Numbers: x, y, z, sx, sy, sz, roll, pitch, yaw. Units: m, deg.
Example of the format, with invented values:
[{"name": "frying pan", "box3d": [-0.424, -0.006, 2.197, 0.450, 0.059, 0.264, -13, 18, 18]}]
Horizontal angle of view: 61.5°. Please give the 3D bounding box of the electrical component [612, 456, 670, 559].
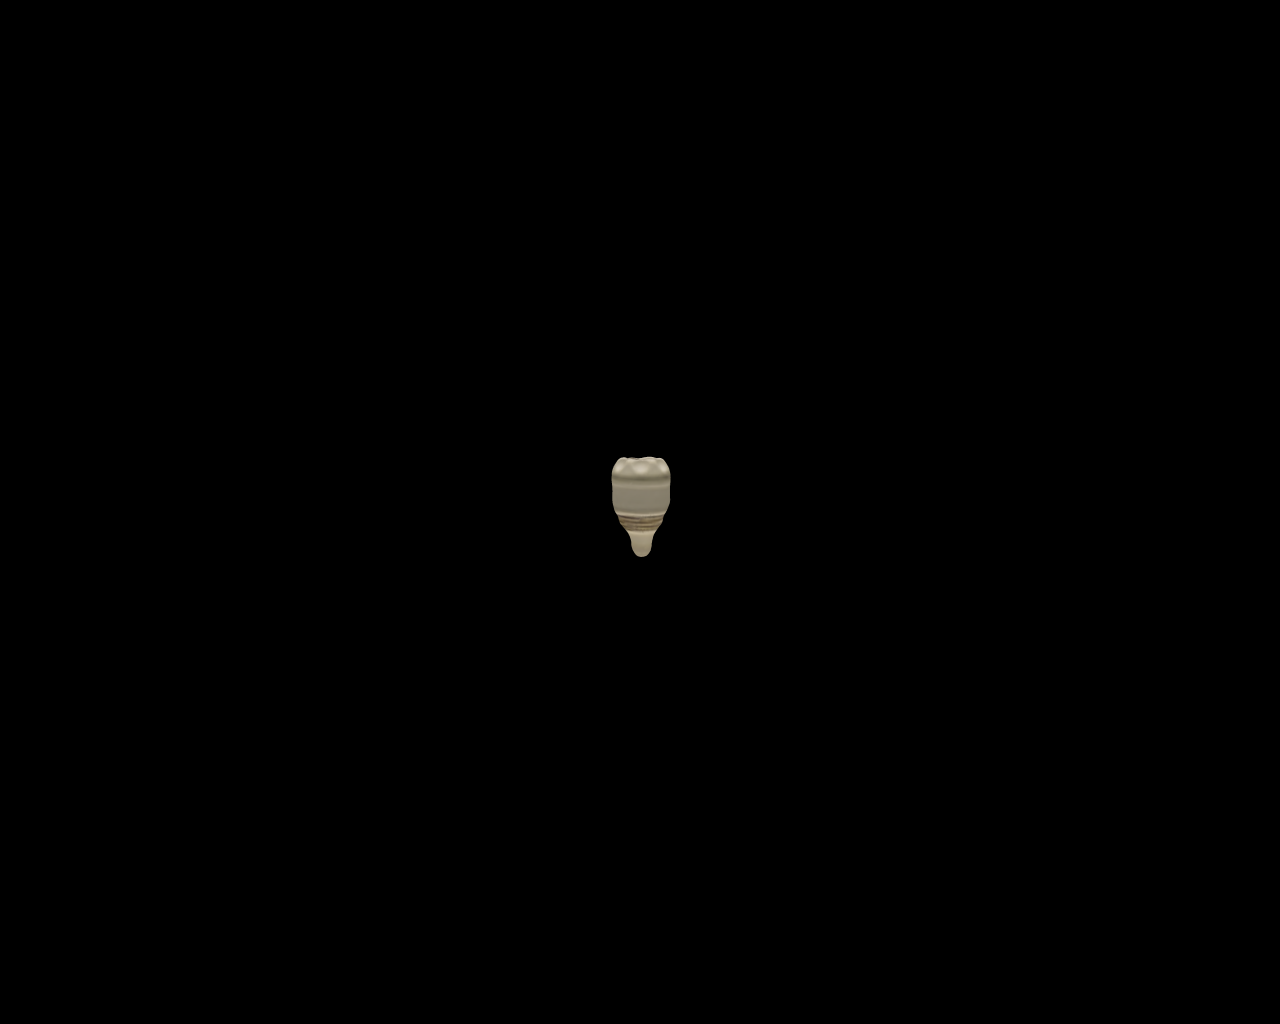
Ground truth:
[{"name": "electrical component", "box3d": [0.001, -0.003, 0.650, 0.035, 0.061, 0.035, 0, 9, 0]}]
